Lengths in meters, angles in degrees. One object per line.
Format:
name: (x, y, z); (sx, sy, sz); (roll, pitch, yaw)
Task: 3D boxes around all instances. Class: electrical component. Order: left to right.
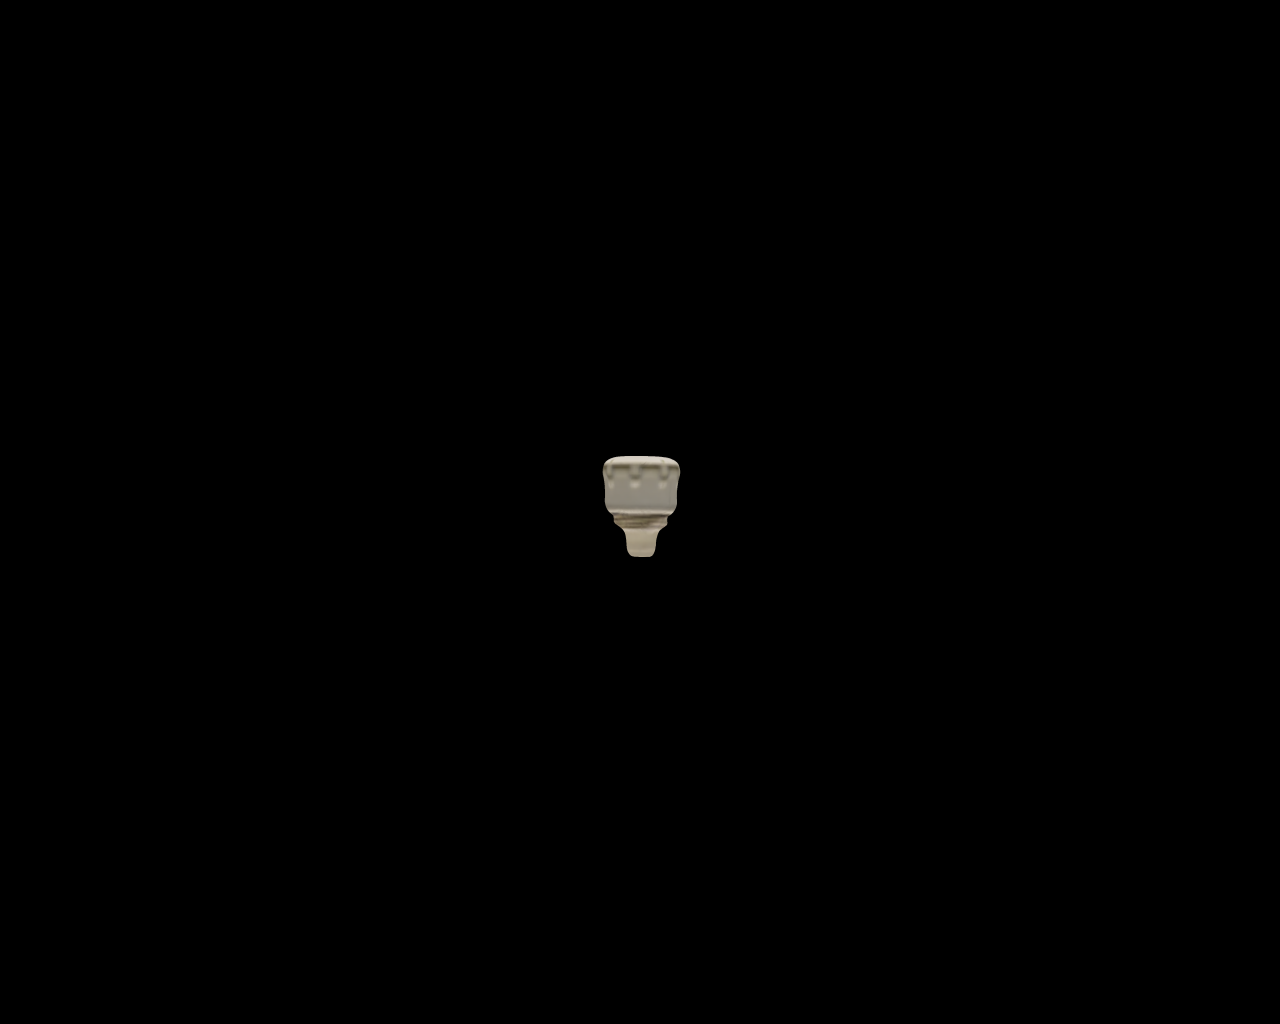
electrical component: (0.001, -0.003, 0.650); (0.048, 0.062, 0.048); (0, 0, 0)
